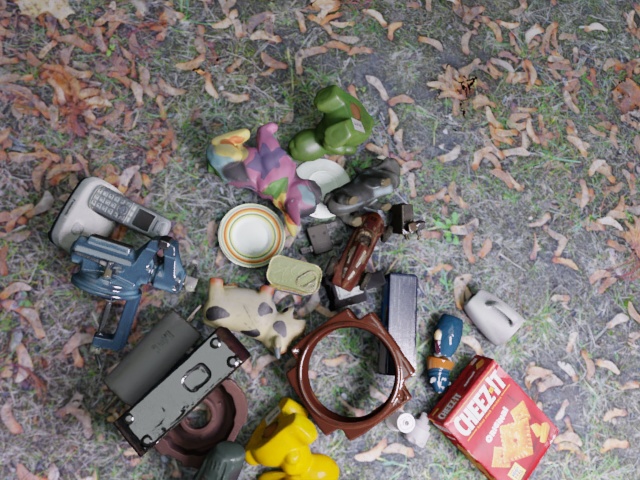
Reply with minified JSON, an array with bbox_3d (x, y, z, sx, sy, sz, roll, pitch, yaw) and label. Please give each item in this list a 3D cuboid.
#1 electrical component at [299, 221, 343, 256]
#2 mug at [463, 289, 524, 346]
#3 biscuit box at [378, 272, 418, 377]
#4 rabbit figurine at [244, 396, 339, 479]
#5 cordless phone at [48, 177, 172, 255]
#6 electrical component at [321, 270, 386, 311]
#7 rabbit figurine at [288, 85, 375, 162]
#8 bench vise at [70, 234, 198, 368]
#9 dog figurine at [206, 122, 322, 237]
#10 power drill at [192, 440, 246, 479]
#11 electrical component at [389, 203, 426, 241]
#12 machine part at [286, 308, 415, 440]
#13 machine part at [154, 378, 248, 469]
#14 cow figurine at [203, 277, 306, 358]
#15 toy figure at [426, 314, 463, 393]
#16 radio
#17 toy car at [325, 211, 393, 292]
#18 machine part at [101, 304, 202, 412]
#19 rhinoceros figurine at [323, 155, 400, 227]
[{"bbox_3d":[-0.002,-0.003,1.094,0.094,0.021,0.063,-18,82,-14],"label":"electrical component"},{"bbox_3d":[0.349,0.151,1.094,0.107,0.109,0.081,42,78,12],"label":"mug"},{"bbox_3d":[0.156,0.167,1.070,0.063,0.059,0.202,7,77,-9],"label":"biscuit box"},{"bbox_3d":[-0.041,0.395,0.956,0.173,0.122,0.162,45,75,-19],"label":"rabbit figurine"},{"bbox_3d":[-0.381,-0.018,0.991,0.184,0.089,0.146,26,74,-9],"label":"cordless phone"},{"bbox_3d":[0.067,0.091,1.074,0.119,0.048,0.075,-19,83,-15],"label":"electrical component"},{"bbox_3d":[0.013,-0.220,1.090,0.159,0.170,0.121,-12,80,-56],"label":"rabbit figurine"},{"bbox_3d":[-0.341,0.098,0.951,0.223,0.129,0.240,18,95,-22],"label":"bench vise"},{"bbox_3d":[-0.104,-0.107,1.039,0.191,0.108,0.219,-18,75,-17],"label":"dog figurine"},{"bbox_3d":[-0.137,0.465,0.889,0.208,0.086,0.232,21,97,22],"label":"power drill"},{"bbox_3d":[0.177,-0.037,1.102,0.045,0.102,0.078,-1,88,-16],"label":"electrical component"},{"bbox_3d":[0.056,0.242,0.984,0.201,0.087,0.201,-36,76,2],"label":"machine part"},{"bbox_3d":[-0.219,0.312,0.964,0.179,0.056,0.179,2,78,-10],"label":"machine part"},{"bbox_3d":[-0.122,0.148,1.005,0.195,0.085,0.127,12,77,-6],"label":"cow figurine"},{"bbox_3d":[0.249,0.227,1.078,0.064,0.058,0.154,18,80,-2],"label":"toy figure"},{"bbox_3d":[-0.219,0.242,0.882,0.229,0.131,0.073,-43,86,-15],"label":"radio"},{"bbox_3d":[0.079,0.016,1.059,0.089,0.053,0.202,28,49,2],"label":"toy car"},{"bbox_3d":[-0.297,0.208,0.958,0.079,0.079,0.243,43,74,0],"label":"machine part"},{"bbox_3d":[0.095,-0.104,1.095,0.190,0.112,0.073,-34,129,-23],"label":"rhinoceros figurine"}]
